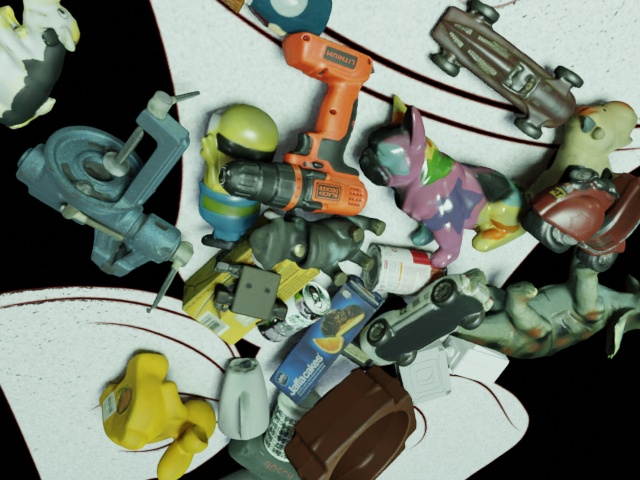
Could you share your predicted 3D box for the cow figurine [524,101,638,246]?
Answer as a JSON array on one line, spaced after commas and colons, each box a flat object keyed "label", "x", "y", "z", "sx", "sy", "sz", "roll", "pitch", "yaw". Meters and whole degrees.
[{"label": "cow figurine", "x": 0.341, "y": -0.097, "z": 0.719, "sx": 0.127, "sy": 0.086, "sz": 0.194, "roll": 20, "pitch": 115, "yaw": -27}]

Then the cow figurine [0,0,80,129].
[{"label": "cow figurine", "x": -0.301, "y": -0.191, "z": 0.558, "sx": 0.167, "sy": 0.068, "sz": 0.098, "roll": -37, "pitch": 124, "yaw": 15}]

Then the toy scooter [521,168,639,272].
[{"label": "toy scooter", "x": 0.341, "y": -0.038, "z": 0.662, "sx": 0.184, "sy": 0.075, "sz": 0.135, "roll": 20, "pitch": 116, "yaw": -32}]

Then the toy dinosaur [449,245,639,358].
[{"label": "toy dinosaur", "x": 0.342, "y": 0.118, "z": 0.815, "sx": 0.405, "sy": 0.131, "sz": 0.192, "roll": -16, "pitch": 111, "yaw": 10}]

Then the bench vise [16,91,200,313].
[{"label": "bench vise", "x": -0.213, "y": -0.062, "z": 0.607, "sx": 0.223, "sy": 0.129, "sz": 0.240, "roll": 42, "pitch": 123, "yaw": -10}]

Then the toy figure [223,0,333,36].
[{"label": "toy figure", "x": -0.064, "y": -0.265, "z": 0.568, "sx": 0.154, "sy": 0.058, "sz": 0.064, "roll": 16, "pitch": 71, "yaw": -18}]

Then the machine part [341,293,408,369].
[{"label": "machine part", "x": 0.086, "y": 0.141, "z": 0.833, "sx": 0.084, "sy": 0.039, "sz": 0.139, "roll": 34, "pitch": 111, "yaw": -16}]

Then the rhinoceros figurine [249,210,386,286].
[{"label": "rhinoceros figurine", "x": -0.001, "y": -0.002, "z": 0.643, "sx": 0.190, "sy": 0.112, "sz": 0.073, "roll": -9, "pitch": 123, "yaw": -54}]

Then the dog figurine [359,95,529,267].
[{"label": "dog figurine", "x": 0.156, "y": -0.084, "z": 0.680, "sx": 0.192, "sy": 0.109, "sz": 0.219, "roll": -21, "pitch": 118, "yaw": 3}]

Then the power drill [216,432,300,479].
[{"label": "power drill", "x": -0.109, "y": 0.435, "z": 0.939, "sx": 0.207, "sy": 0.086, "sz": 0.231, "roll": -33, "pitch": 118, "yaw": 13}]

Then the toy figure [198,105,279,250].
[{"label": "toy figure", "x": -0.101, "y": -0.075, "z": 0.653, "sx": 0.089, "sy": 0.082, "sz": 0.180, "roll": 3, "pitch": 116, "yaw": -12}]

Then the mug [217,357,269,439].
[{"label": "mug", "x": -0.118, "y": 0.241, "z": 0.818, "sx": 0.081, "sy": 0.110, "sz": 0.107, "roll": 0, "pitch": 106, "yaw": -4}]

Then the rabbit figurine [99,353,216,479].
[{"label": "rabbit figurine", "x": -0.218, "y": 0.263, "z": 0.797, "sx": 0.122, "sy": 0.163, "sz": 0.173, "roll": -50, "pitch": 134, "yaw": 4}]

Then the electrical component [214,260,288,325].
[{"label": "electrical component", "x": -0.089, "y": 0.070, "z": 0.680, "sx": 0.102, "sy": 0.045, "sz": 0.078, "roll": 10, "pitch": 88, "yaw": -17}]

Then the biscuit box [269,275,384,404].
[{"label": "biscuit box", "x": 0.008, "y": 0.149, "z": 0.796, "sx": 0.063, "sy": 0.059, "sz": 0.202, "roll": 39, "pitch": 109, "yaw": 8}]

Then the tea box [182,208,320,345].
[{"label": "tea box", "x": -0.095, "y": 0.052, "z": 0.731, "sx": 0.169, "sy": 0.068, "sz": 0.098, "roll": -39, "pitch": 118, "yaw": 11}]

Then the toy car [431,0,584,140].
[{"label": "toy car", "x": 0.225, "y": -0.202, "z": 0.644, "sx": 0.202, "sy": 0.053, "sz": 0.089, "roll": 32, "pitch": 113, "yaw": -15}]

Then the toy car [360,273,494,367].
[{"label": "toy car", "x": 0.144, "y": 0.112, "z": 0.746, "sx": 0.073, "sy": 0.056, "sz": 0.202, "roll": 39, "pitch": 120, "yaw": -25}]

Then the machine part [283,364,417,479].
[{"label": "machine part", "x": 0.051, "y": 0.306, "z": 0.838, "sx": 0.201, "sy": 0.087, "sz": 0.200, "roll": -37, "pitch": 139, "yaw": -16}]
